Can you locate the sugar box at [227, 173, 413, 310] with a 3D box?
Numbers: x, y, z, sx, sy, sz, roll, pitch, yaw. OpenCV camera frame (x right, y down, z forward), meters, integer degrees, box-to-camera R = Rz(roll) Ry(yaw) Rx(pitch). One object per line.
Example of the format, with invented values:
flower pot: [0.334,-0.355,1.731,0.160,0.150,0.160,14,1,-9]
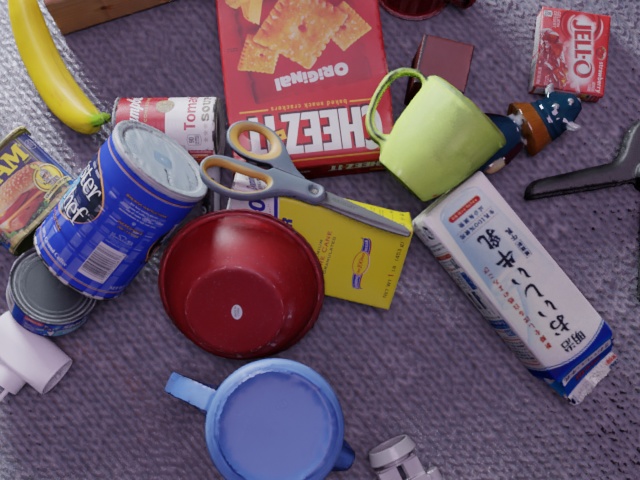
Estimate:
sugar box: [-0.007,0.002,1.029,0.176,0.048,0.093,12,115,-6]

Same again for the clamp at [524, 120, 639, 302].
clamp: [0.334,-0.052,1.075,0.210,0.036,0.164,-39,84,-7]

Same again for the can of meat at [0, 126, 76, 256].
can of meat: [-0.296,-0.046,1.052,0.084,0.057,0.102,43,82,3]

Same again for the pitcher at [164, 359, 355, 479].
pitcher: [-0.050,0.160,0.928,0.149,0.243,0.145,-20,81,-6]

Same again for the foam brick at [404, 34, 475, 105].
foam brick: [0.118,-0.164,1.069,0.051,0.078,0.053,13,81,-1]

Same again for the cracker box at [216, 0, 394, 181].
cracker box: [-0.017,-0.172,1.070,0.164,0.072,0.214,-6,82,-2]

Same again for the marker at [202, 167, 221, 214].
marker: [-0.109,-0.016,1.069,0.020,0.020,0.121,-1,81,-2]

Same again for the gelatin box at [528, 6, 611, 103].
gelatin box: [0.258,-0.192,1.100,0.073,0.030,0.089,9,81,0]

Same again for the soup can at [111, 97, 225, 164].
soup can: [-0.148,-0.107,1.055,0.102,0.068,0.068,0,81,3]

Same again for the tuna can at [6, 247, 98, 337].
tuna can: [-0.258,0.049,1.030,0.086,0.034,0.086,11,57,-18]

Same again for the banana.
banana: [-0.265,-0.174,1.071,0.037,0.070,0.198,-17,66,-48]

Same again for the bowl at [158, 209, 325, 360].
bowl: [-0.077,0.054,1.001,0.162,0.055,0.162,1,114,3]

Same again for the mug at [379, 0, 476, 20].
mug: [0.109,-0.275,1.084,0.117,0.081,0.093,36,82,5]

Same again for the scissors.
scissors: [-0.011,-0.060,0.998,0.201,0.016,0.096,10,58,-6]

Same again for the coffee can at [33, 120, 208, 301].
coffee can: [-0.187,-0.027,1.000,0.103,0.102,0.140,45,111,6]

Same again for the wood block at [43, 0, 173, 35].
wood block: [-0.182,-0.291,1.076,0.206,0.091,0.090,-19,82,-5]
